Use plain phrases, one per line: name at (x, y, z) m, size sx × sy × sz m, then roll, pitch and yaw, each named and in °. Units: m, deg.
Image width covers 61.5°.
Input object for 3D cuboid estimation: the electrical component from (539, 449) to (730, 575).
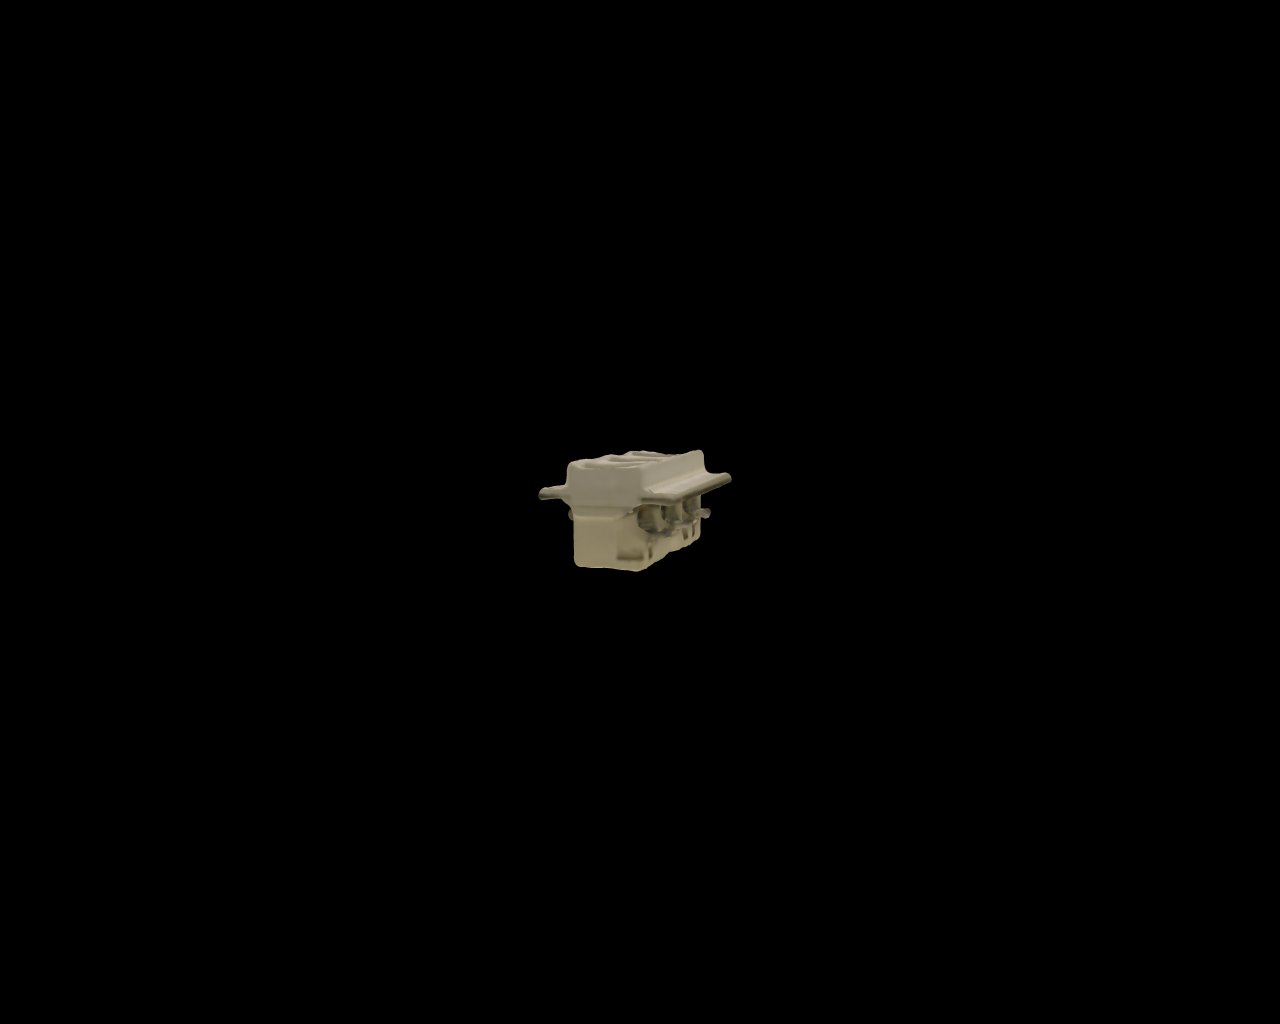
electrical component at (0.001, -0.003, 0.650) m, size 0.079 × 0.063 × 0.121 m, roll 3°, pitch 8°, yaw 19°
